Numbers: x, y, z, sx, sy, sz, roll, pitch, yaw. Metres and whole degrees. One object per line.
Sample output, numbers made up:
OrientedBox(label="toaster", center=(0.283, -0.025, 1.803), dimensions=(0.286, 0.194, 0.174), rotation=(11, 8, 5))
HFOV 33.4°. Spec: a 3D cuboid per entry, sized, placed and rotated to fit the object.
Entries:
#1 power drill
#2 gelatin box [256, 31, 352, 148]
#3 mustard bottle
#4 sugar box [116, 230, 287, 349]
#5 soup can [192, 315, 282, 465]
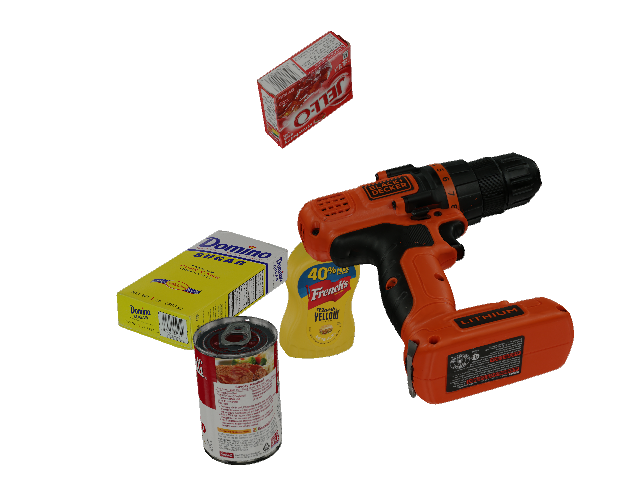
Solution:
OrientedBox(label="power drill", center=(0.094, 0.015, 0.722), dimensions=(0.184, 0.057, 0.188), rotation=(-16, 40, -10))
OrientedBox(label="gelatin box", center=(-0.012, -0.135, 0.957), dimensions=(0.089, 0.030, 0.073), rotation=(-37, -27, -18))
OrientedBox(label="mustard bottle", center=(0.002, 0.053, 1.345), dimensions=(0.096, 0.192, 0.058), rotation=(-5, 26, -20))
OrientedBox(label="sugar box", center=(-0.118, 0.046, 1.100), dimensions=(0.093, 0.048, 0.176), rotation=(16, 32, 26))
OrientedBox(label="soup can", center=(-0.066, 0.121, 0.867), dimensions=(0.068, 0.102, 0.068), rotation=(-2, 23, 1))
